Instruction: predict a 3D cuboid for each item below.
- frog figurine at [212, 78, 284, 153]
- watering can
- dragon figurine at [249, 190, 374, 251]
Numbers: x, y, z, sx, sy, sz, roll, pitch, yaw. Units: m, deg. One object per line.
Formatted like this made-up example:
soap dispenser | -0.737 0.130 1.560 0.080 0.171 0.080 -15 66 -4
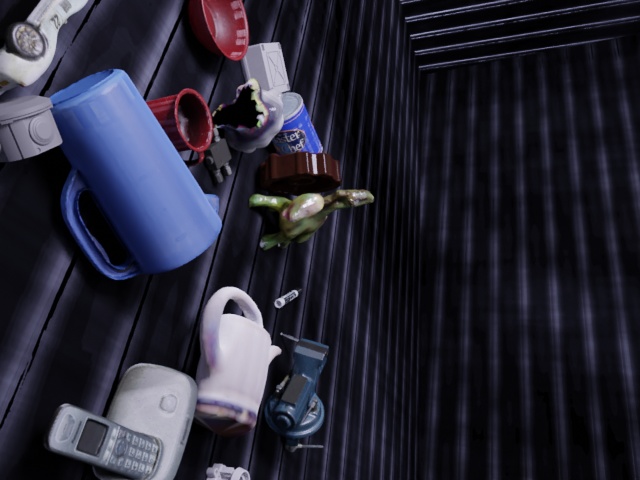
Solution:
frog figurine | -0.121 -0.232 1.004 0.137 0.123 0.159 -62 169 6
watering can | -0.130 0.221 0.878 0.340 0.104 0.229 68 26 -56
dragon figurine | 0.003 -0.056 1.107 0.411 0.242 0.122 -8 87 -67
